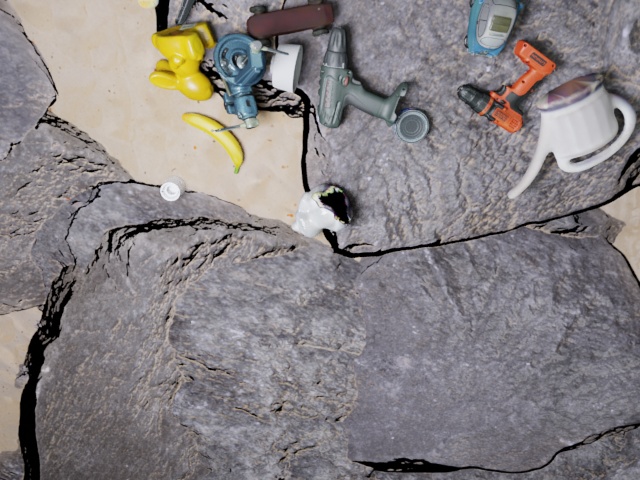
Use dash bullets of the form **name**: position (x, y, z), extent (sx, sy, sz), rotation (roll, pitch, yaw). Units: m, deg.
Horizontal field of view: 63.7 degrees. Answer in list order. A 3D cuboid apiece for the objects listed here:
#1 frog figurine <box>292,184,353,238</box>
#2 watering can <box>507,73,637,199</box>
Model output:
- **frog figurine**: position (0.004, -0.067, 1.332), extent (0.137, 0.125, 0.157), rotation (25, 148, -18)
- **watering can**: position (0.581, -0.252, 1.228), extent (0.347, 0.105, 0.221), rotation (-28, 110, 4)
